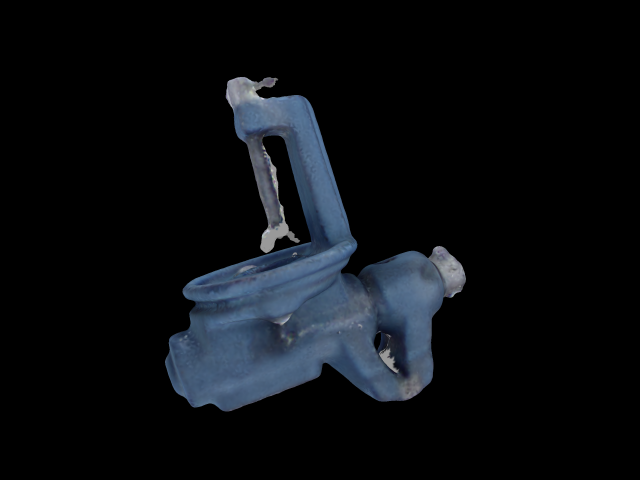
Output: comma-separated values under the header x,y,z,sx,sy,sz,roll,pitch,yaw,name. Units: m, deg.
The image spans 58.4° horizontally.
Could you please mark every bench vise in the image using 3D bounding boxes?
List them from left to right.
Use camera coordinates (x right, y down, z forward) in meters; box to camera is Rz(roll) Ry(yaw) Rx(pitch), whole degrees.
x,y,z,sx,sy,sz,roll,pitch,yaw,name
-0.003,0.001,0.410,0.208,0.220,0.121,0,0,-35,bench vise
